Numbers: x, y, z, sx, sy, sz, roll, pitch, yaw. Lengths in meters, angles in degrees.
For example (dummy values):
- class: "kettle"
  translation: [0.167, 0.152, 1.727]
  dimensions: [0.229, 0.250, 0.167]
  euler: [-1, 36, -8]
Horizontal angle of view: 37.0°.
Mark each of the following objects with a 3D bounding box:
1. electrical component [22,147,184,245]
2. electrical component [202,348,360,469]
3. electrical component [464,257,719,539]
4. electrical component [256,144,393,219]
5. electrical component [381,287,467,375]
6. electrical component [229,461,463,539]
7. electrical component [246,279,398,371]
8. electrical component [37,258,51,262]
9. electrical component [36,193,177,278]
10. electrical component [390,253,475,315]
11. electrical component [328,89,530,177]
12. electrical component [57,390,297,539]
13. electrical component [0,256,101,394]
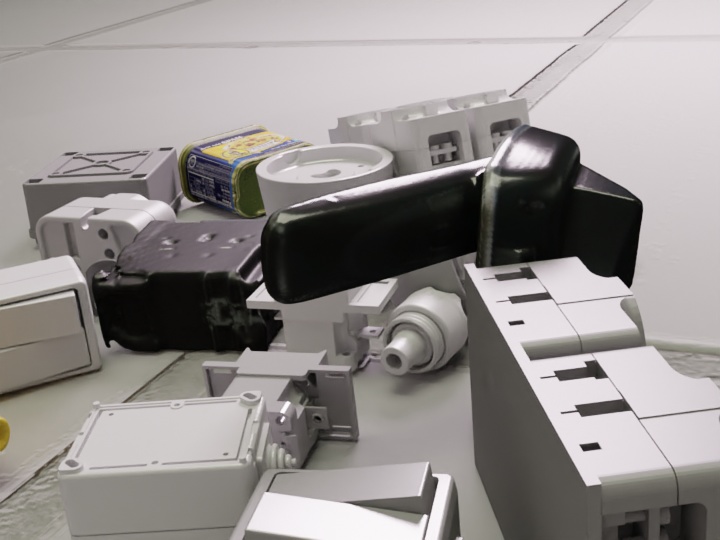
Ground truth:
- class: "electrical component"
  translation: [-0.219, -0.066, 0.929]
  dimensions: [0.109, 0.056, 0.108]
  euler: [-2, 21, 6]
- class: "electrical component"
  translation: [-0.045, 0.074, 0.552]
  dimensions: [0.081, 0.042, 0.063]
  euler: [0, 25, 16]
- class: "electrical component"
  translation: [0.091, 0.076, 0.424]
  dimensions: [0.060, 0.105, 0.186]
  euler: [-7, 21, -4]
- class: "electrical component"
  translation: [-0.025, -0.057, 0.851]
  dimensions: [0.108, 0.060, 0.108]
  euler: [-5, 21, 2]
- class: "electrical component"
  translation: [0.034, 0.039, 0.618]
  dimensions: [0.043, 0.043, 0.062]
  euler: [7, 26, 29]
- class: "electrical component"
  translation: [0.002, 0.112, 0.413]
  dimensions: [0.096, 0.061, 0.061]
  euler: [-1, 21, 12]
- class: "electrical component"
  translation: [-0.021, 0.026, 0.636]
  dimensions: [0.081, 0.063, 0.042]
  euler: [3, 21, 18]
- class: "electrical component"
  translation: [-0.216, 0.025, 0.719]
  dimensions: [0.043, 0.043, 0.062]
  euler: [6, 43, 28]
- class: "electrical component"
  translation: [-0.188, -0.024, 0.817]
  dimensions: [0.095, 0.053, 0.059]
  euler: [4, 23, 23]
- class: "electrical component"
  translation: [0.055, -0.014, 0.679]
  dimensions: [0.064, 0.099, 0.099]
  euler: [-1, 21, 28]
- class: "electrical component"
  translation: [0.055, -0.112, 0.918]
  dimensions: [0.105, 0.060, 0.186]
  euler: [-14, 10, -21]
- class: "electrical component"
  translation: [-0.075, 0.096, 0.474]
  dimensions: [0.096, 0.061, 0.061]
  euler: [-4, 21, 3]
- class: "electrical component"
  translation: [-0.213, 0.037, 0.657]
  dimensions: [0.096, 0.061, 0.061]
  euler: [-14, 23, -20]
